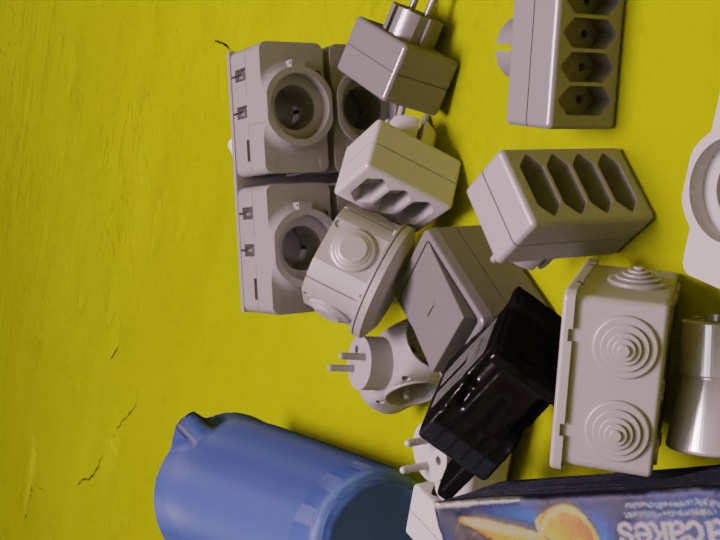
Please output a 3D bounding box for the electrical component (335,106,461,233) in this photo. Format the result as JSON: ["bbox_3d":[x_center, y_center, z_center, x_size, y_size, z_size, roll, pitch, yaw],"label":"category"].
[{"bbox_3d":[0.029,-0.077,0.719,0.047,0.066,0.076,-35,35,55],"label":"electrical component"}]

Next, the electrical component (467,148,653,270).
[{"bbox_3d":[0.098,-0.025,0.582,0.075,0.083,0.047,-52,51,49],"label":"electrical component"}]

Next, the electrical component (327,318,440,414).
[{"bbox_3d":[0.017,0.064,0.735,0.077,0.079,0.044,-49,44,50],"label":"electrical component"}]

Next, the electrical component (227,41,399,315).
[{"bbox_3d":[-0.030,-0.065,0.772,0.060,0.105,0.186,1,95,59],"label":"electrical component"}]

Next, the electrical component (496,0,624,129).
[{"bbox_3d":[0.102,-0.123,0.599,0.076,0.047,0.083,21,112,57],"label":"electrical component"}]

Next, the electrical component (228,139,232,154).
[{"bbox_3d":[-0.084,-0.085,0.927,0.044,0.044,0.065,-35,69,56],"label":"electrical component"}]

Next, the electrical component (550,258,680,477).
[{"bbox_3d":[0.128,0.046,0.533,0.048,0.100,0.099,7,103,18],"label":"electrical component"}]

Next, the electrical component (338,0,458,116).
[{"bbox_3d":[0.032,-0.153,0.715,0.066,0.047,0.076,44,117,48],"label":"electrical component"}]

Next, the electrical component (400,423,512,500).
[{"bbox_3d":[0.059,0.110,0.670,0.044,0.079,0.077,38,126,51],"label":"electrical component"}]

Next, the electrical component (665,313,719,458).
[{"bbox_3d":[0.170,0.054,0.514,0.044,0.044,0.065,4,93,59],"label":"electrical component"}]

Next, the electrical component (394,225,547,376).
[{"bbox_3d":[0.063,0.016,0.670,0.096,0.061,0.061,61,142,36],"label":"electrical component"}]

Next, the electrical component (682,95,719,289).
[{"bbox_3d":[0.206,-0.018,0.422,0.150,0.062,0.089,34,122,53],"label":"electrical component"}]

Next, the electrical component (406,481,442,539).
[{"bbox_3d":[0.066,0.184,0.701,0.066,0.047,0.076,38,127,51],"label":"electrical component"}]

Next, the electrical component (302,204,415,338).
[{"bbox_3d":[0.000,0.000,0.705,0.051,0.080,0.080,26,126,8],"label":"electrical component"}]
